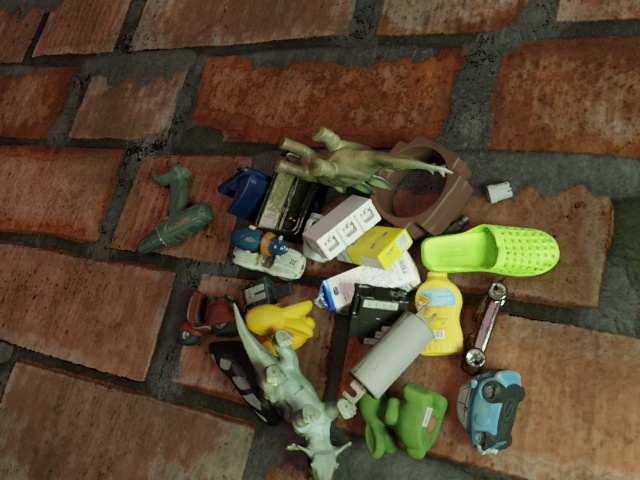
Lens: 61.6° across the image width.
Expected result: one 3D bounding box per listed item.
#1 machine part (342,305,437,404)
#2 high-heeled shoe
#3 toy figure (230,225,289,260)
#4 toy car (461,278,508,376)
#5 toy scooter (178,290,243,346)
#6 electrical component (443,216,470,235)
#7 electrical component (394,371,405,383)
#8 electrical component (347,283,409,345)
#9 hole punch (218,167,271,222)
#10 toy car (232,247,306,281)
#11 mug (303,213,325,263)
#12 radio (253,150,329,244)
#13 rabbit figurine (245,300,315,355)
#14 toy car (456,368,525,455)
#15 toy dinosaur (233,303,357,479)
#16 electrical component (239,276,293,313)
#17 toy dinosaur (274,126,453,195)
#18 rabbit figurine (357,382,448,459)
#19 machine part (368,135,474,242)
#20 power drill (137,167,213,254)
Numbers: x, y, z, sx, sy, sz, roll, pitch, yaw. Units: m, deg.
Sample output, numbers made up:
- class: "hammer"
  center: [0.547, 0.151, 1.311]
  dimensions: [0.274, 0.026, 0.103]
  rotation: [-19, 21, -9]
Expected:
- class: "machine part"
  center: [0.140, 0.222, 1.043]
  dimensions: [0.243, 0.079, 0.079]
  rotation: [-44, 60, -14]
- class: "high-heeled shoe"
  center: [-0.175, 0.325, 1.242]
  dimensions: [0.249, 0.086, 0.145]
  rotation: [13, 114, 48]
- class: "toy figure"
  center: [-0.138, 0.004, 1.271]
  dimensions: [0.155, 0.064, 0.058]
  rotation: [14, 33, 22]
- class: "toy car"
  center: [0.324, 0.168, 1.060]
  dimensions: [0.053, 0.089, 0.202]
  rotation: [17, 80, 22]
- class: "toy scooter"
  center: [-0.270, 0.178, 1.315]
  dimensions: [0.184, 0.075, 0.135]
  rotation: [-16, 65, 22]
- class: "electrical component"
  center: [0.300, -0.007, 1.172]
  dimensions: [0.094, 0.021, 0.063]
  rotation: [-41, 61, 5]
- class: "electrical component"
  center: [0.134, 0.261, 1.130]
  dimensions: [0.102, 0.045, 0.078]
  rotation: [1, 73, 22]
- class: "electrical component"
  center: [0.117, 0.160, 1.126]
  dimensions: [0.115, 0.134, 0.058]
  rotation: [9, 30, -2]
- class: "hole punch"
  center: [-0.178, -0.113, 1.354]
  dimensions: [0.116, 0.142, 0.092]
  rotation: [-35, 59, 23]
- class: "toy car"
  center: [-0.128, 0.045, 1.312]
  dimensions: [0.202, 0.056, 0.073]
  rotation: [13, 77, 26]
- class: "mug"
  center: [-0.003, -0.004, 1.255]
  dimensions: [0.081, 0.109, 0.107]
  rotation: [17, 90, 28]
- class: "radio"
  center: [-0.060, -0.108, 1.330]
  dimensions: [0.131, 0.073, 0.229]
  rotation: [13, 77, 26]
- class: "rabbit figurine"
  center: [-0.090, 0.190, 1.179]
  dimensions: [0.162, 0.173, 0.122]
  rotation: [-11, 63, 23]
- class: "toy car"
  center: [0.312, 0.313, 1.014]
  dimensions: [0.103, 0.109, 0.161]
  rotation: [12, 87, 49]
- class: "toy dinosaur"
  center: [-0.061, 0.316, 1.093]
  dimensions: [0.131, 0.192, 0.405]
  rotation: [-23, 64, -36]
- class: "electrical component"
  center: [-0.129, 0.130, 1.288]
  dimensions: [0.119, 0.047, 0.075]
  rotation: [-17, 66, 18]
- class: "toy dinosaur"
  center: [0.056, -0.161, 1.139]
  dimensions: [0.472, 0.198, 0.105]
  rotation: [13, 89, 53]
- class: "rabbit figurine"
  center: [0.147, 0.350, 1.070]
  dimensions: [0.170, 0.121, 0.159]
  rotation: [10, 84, 40]
- class: "machine part"
  center: [0.218, -0.113, 1.188]
  dimensions: [0.201, 0.087, 0.201]
  rotation: [-54, 48, 6]
- class: "power drill"
  center: [-0.412, -0.087, 1.468]
  dimensions: [0.232, 0.086, 0.207]
  rotation: [-19, 61, 14]
